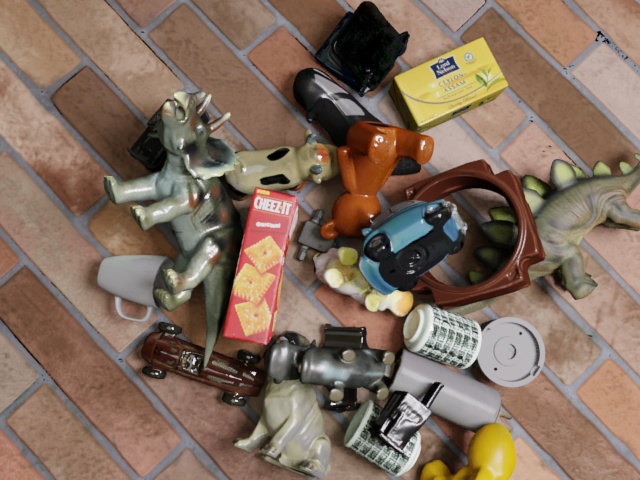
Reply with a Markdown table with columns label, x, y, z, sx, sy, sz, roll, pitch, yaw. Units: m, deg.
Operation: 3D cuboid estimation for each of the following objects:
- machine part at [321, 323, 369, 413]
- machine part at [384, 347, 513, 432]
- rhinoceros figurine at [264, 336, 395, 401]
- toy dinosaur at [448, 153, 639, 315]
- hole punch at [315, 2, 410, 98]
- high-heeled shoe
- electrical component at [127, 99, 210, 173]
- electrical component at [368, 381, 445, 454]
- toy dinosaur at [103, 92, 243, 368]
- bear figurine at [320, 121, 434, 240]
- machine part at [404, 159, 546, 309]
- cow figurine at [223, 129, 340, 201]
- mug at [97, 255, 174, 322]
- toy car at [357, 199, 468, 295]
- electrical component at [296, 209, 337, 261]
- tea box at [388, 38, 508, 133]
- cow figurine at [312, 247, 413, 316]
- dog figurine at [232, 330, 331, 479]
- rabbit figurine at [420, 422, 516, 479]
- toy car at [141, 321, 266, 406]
| label | x | y | z | sx | sy | sz | roll | pitch | yaw |
| --- | --- | --- | --- | --- | --- | --- | --- | --- | --- |
| machine part | 0.040 | 0.206 | 0.860 | 0.084 | 0.039 | 0.138 | 2 | 86 | 17 |
| machine part | 0.192 | 0.238 | 0.849 | 0.243 | 0.079 | 0.079 | 24 | 83 | 3 |
| rhinoceros figurine | 0.015 | 0.177 | 0.769 | 0.190 | 0.112 | 0.073 | 9 | 93 | -25 |
| toy dinosaur | 0.368 | -0.001 | 0.873 | 0.471 | 0.105 | 0.199 | -44 | 79 | -1 |
| hole punch | 0.067 | -0.323 | 0.915 | 0.115 | 0.092 | 0.142 | 40 | 80 | -27 |
| high-heeled shoe | 0.064 | -0.202 | 0.918 | 0.248 | 0.086 | 0.145 | 24 | 43 | -20 |
| electrical component | -0.235 | -0.164 | 0.865 | 0.058 | 0.115 | 0.134 | 38 | 86 | 1 |
| electrical component | 0.127 | 0.244 | 0.775 | 0.048 | 0.075 | 0.119 | 38 | 78 | 2 |
| toy dinosaur | -0.176 | -0.021 | 0.794 | 0.192 | 0.131 | 0.404 | -31 | 123 | -28 |
| bear figurine | 0.076 | -0.078 | 0.822 | 0.120 | 0.132 | 0.195 | 0 | 111 | -30 |
| machine part | 0.223 | -0.007 | 0.825 | 0.202 | 0.087 | 0.201 | -20 | 71 | 25 |
| cow figurine | -0.058 | -0.118 | 0.859 | 0.195 | 0.127 | 0.085 | -8 | 87 | 0 |
| mug | -0.298 | 0.072 | 0.859 | 0.107 | 0.081 | 0.109 | 11 | 89 | 11 |
| toy car | 0.122 | -0.006 | 0.775 | 0.161 | 0.103 | 0.109 | -38 | 130 | 9 |
| electrical component | -0.002 | -0.003 | 0.899 | 0.063 | 0.021 | 0.094 | 22 | 83 | 1 |
| tea box | 0.215 | -0.256 | 0.911 | 0.170 | 0.068 | 0.098 | -27 | 85 | -3 |
| cow figurine | 0.066 | 0.072 | 0.863 | 0.167 | 0.098 | 0.068 | 33 | 79 | -22 |
| dog figurine | -0.026 | 0.256 | 0.841 | 0.172 | 0.121 | 0.190 | 46 | 54 | -37 |
| rabbit figurine | 0.226 | 0.351 | 0.783 | 0.122 | 0.162 | 0.173 | 26 | 103 | 9 |
| toy car | -0.188 | 0.199 | 0.857 | 0.202 | 0.053 | 0.089 | 20 | 81 | 2 |
